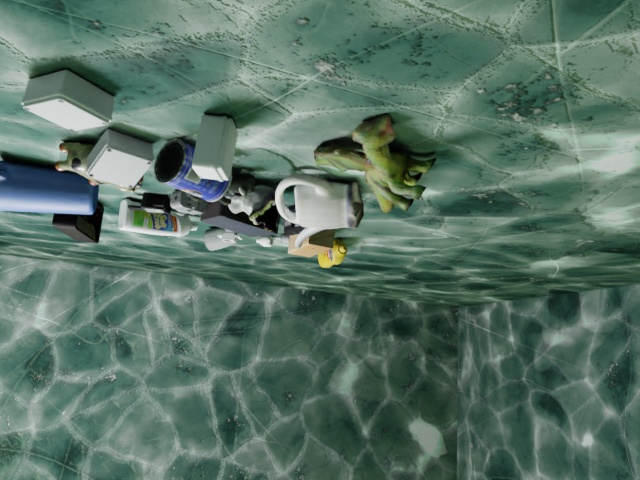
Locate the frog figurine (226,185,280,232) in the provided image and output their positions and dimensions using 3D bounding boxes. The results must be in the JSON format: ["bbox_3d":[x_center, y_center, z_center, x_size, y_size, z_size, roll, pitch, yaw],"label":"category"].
[{"bbox_3d":[-0.182,-0.109,1.388,0.161,0.121,0.137,40,-157,30],"label":"frog figurine"}]

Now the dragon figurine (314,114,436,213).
[{"bbox_3d":[0.101,-0.152,1.110,0.242,0.124,0.405,24,163,-4],"label":"dragon figurine"}]

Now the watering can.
[{"bbox_3d":[0.004,-0.068,1.355,0.224,0.106,0.340,2,151,8],"label":"watering can"}]
